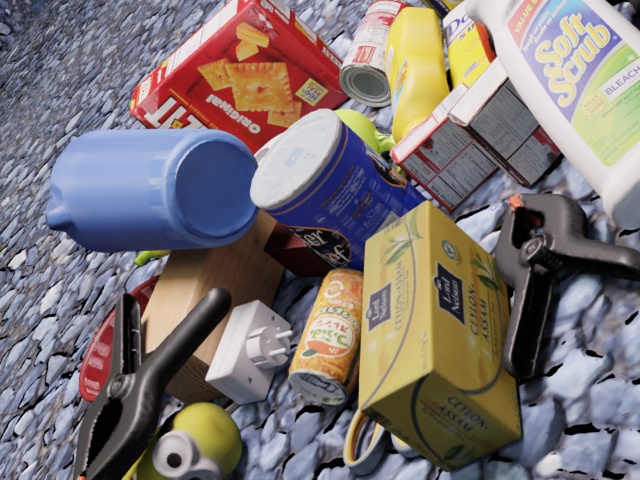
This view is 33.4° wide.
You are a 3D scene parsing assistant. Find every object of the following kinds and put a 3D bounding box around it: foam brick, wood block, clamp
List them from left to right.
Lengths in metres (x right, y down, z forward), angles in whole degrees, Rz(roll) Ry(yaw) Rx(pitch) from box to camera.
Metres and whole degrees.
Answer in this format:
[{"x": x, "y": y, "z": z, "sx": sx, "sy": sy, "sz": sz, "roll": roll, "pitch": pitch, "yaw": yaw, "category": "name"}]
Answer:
[{"x": -0.157, "y": 0.129, "z": 0.935, "sx": 0.165, "sy": 0.036, "sz": 0.210, "roll": -15, "pitch": 49, "yaw": 45, "category": "clamp"}, {"x": -0.106, "y": 0.051, "z": 1.077, "sx": 0.091, "sy": 0.090, "sz": 0.206, "roll": -23, "pitch": 38, "yaw": 43, "category": "wood block"}, {"x": -0.007, "y": 0.001, "z": 1.031, "sx": 0.078, "sy": 0.051, "sz": 0.053, "roll": -3, "pitch": 54, "yaw": 55, "category": "foam brick"}, {"x": 0.172, "y": 0.011, "z": 0.762, "sx": 0.120, "sy": 0.039, "sz": 0.171, "roll": -35, "pitch": 31, "yaw": 26, "category": "clamp"}]

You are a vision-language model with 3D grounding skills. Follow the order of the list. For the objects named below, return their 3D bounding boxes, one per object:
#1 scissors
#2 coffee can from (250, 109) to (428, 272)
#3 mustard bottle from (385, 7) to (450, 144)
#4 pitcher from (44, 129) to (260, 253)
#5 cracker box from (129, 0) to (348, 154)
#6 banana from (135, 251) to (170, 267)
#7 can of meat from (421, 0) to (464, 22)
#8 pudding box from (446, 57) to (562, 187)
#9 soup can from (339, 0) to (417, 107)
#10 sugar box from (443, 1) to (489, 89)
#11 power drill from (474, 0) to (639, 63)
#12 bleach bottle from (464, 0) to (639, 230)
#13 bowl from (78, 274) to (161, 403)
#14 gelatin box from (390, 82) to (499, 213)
[{"x": 0.078, "y": 0.092, "z": 0.830, "sx": 0.096, "sy": 0.016, "sz": 0.201, "roll": -4, "pitch": 52, "yaw": 52, "category": "scissors"}, {"x": 0.024, "y": -0.031, "z": 0.925, "sx": 0.103, "sy": 0.140, "sz": 0.103, "roll": -37, "pitch": 30, "yaw": 25, "category": "coffee can"}, {"x": 0.095, "y": -0.136, "z": 1.013, "sx": 0.191, "sy": 0.058, "sz": 0.096, "roll": -89, "pitch": 5, "yaw": -50, "category": "mustard bottle"}, {"x": -0.154, "y": -0.054, "z": 1.059, "sx": 0.243, "sy": 0.144, "sz": 0.149, "roll": 3, "pitch": 70, "yaw": 54, "category": "pitcher"}, {"x": -0.092, "y": -0.175, "z": 1.254, "sx": 0.214, "sy": 0.164, "sz": 0.072, "roll": -37, "pitch": 28, "yaw": 24, "category": "cracker box"}, {"x": -0.137, "y": -0.033, "z": 1.278, "sx": 0.198, "sy": 0.037, "sz": 0.069, "roll": -39, "pitch": 17, "yaw": 13, "category": "banana"}, {"x": 0.141, "y": -0.281, "z": 1.106, "sx": 0.084, "sy": 0.102, "sz": 0.057, "roll": -4, "pitch": 51, "yaw": 52, "category": "can of meat"}, {"x": 0.172, "y": -0.112, "z": 0.860, "sx": 0.113, "sy": 0.090, "sz": 0.039, "roll": -49, "pitch": 28, "yaw": 3, "category": "pudding box"}, {"x": 0.067, "y": -0.203, "z": 1.154, "sx": 0.069, "sy": 0.068, "sz": 0.102, "roll": -14, "pitch": 45, "yaw": 49, "category": "soup can"}, {"x": 0.167, "y": -0.184, "z": 1.005, "sx": 0.093, "sy": 0.048, "sz": 0.176, "roll": -36, "pitch": 32, "yaw": 26, "category": "sugar box"}, {"x": 0.222, "y": -0.228, "z": 0.911, "sx": 0.188, "sy": 0.057, "sz": 0.184, "roll": -17, "pitch": 36, "yaw": 18, "category": "power drill"}, {"x": 0.176, "y": -0.129, "z": 0.775, "sx": 0.103, "sy": 0.068, "sz": 0.251, "roll": -42, "pitch": 59, "yaw": 10, "category": "bleach bottle"}, {"x": -0.189, "y": 0.117, "z": 1.155, "sx": 0.162, "sy": 0.055, "sz": 0.162, "roll": -37, "pitch": 30, "yaw": 25, "category": "bowl"}, {"x": 0.117, "y": -0.079, "z": 0.920, "sx": 0.089, "sy": 0.073, "sz": 0.030, "roll": -44, "pitch": 28, "yaw": 14, "category": "gelatin box"}]
